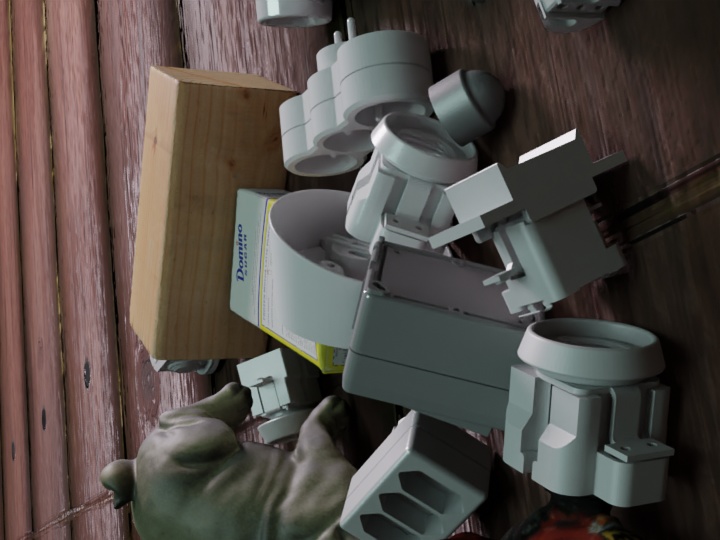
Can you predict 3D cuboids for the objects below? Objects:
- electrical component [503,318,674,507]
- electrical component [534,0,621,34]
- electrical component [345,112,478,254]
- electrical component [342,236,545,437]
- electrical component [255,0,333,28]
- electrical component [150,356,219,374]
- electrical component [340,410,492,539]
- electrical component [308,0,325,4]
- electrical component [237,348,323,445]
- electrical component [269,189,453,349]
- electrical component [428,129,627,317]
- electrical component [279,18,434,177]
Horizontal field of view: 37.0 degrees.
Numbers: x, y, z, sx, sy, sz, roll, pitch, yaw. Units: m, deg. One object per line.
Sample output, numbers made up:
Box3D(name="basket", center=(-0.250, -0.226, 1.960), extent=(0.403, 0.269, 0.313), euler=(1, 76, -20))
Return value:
Box3D(name="electrical component", center=(0.091, 0.053, 0.432), extent=(0.078, 0.058, 0.057), euler=(23, 114, 62))
Box3D(name="electrical component", center=(0.088, -0.130, 0.461), extent=(0.040, 0.040, 0.046), euler=(-42, 59, 57))
Box3D(name="electrical component", center=(0.027, -0.045, 0.559), extent=(0.078, 0.058, 0.057), euler=(-86, 15, -61))
Box3D(name="electrical component", center=(0.044, 0.033, 0.495), extent=(0.061, 0.096, 0.061), euler=(-76, 0, -65))
Box3D(name="electrical component", center=(-0.044, -0.188, 0.715), extent=(0.055, 0.055, 0.047), euler=(6, 99, 64))
Box3D(name="electrical component", center=(-0.151, 0.051, 0.931), extent=(0.080, 0.051, 0.080), euler=(-1, 88, 64))
Box3D(name="electrical component", center=(0.032, 0.100, 0.558), extent=(0.065, 0.047, 0.076), euler=(-53, 9, 30))
Box3D(name="electrical component", center=(-0.028, -0.214, 0.635), extent=(0.048, 0.100, 0.099), euler=(-3, 86, 29))
Box3D(name="electrical component", center=(-0.049, 0.085, 0.722), extent=(0.048, 0.066, 0.055), euler=(-23, 74, 25))
Box3D(name="electrical component", center=(0.000, 0.000, 0.573), extent=(0.099, 0.099, 0.064), euler=(-140, 49, -57))
Box3D(name="electrical component", center=(0.076, -0.018, 0.452), extent=(0.042, 0.081, 0.063), euler=(-21, 93, 63))
Box3D(name="electrical component", center=(-0.006, -0.111, 0.635), extent=(0.138, 0.052, 0.073), euler=(-28, 65, 61))
